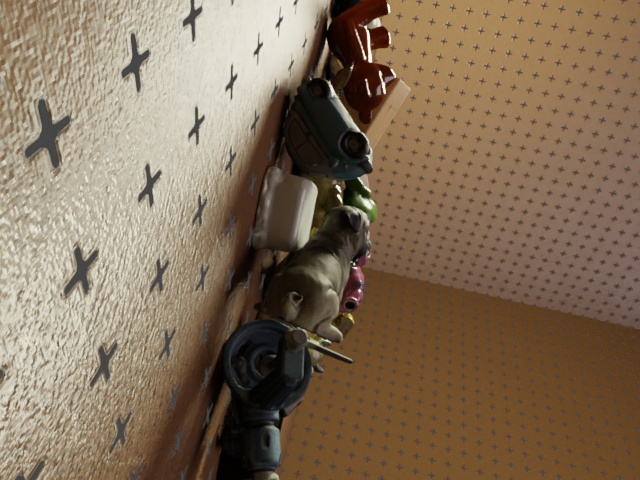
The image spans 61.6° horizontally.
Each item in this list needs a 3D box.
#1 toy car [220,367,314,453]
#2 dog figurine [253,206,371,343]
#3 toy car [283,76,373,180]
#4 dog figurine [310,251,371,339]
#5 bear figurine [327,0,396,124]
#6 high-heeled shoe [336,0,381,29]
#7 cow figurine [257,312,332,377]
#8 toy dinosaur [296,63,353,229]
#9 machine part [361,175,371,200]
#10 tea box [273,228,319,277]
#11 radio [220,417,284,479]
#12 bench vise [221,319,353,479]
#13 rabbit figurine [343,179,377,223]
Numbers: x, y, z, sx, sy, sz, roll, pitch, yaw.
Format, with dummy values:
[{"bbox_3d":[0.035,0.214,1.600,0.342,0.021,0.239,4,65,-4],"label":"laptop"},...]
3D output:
[{"bbox_3d":[-0.076,0.266,0.853,0.202,0.053,0.089,-26,142,-46],"label":"toy car"},{"bbox_3d":[0.003,0.027,0.712,0.172,0.121,0.190,112,0,-81],"label":"dog figurine"},{"bbox_3d":[0.001,-0.143,0.759,0.103,0.161,0.109,-35,-175,2],"label":"toy car"},{"bbox_3d":[0.049,0.093,1.202,0.219,0.109,0.191,-65,172,-51],"label":"dog figurine"},{"bbox_3d":[0.087,-0.314,0.941,0.120,0.132,0.196,70,-1,-63],"label":"bear figurine"},{"bbox_3d":[0.068,-0.412,1.092,0.248,0.086,0.145,86,20,-60],"label":"high-heeled shoe"},{"bbox_3d":[-0.049,0.189,0.965,0.194,0.127,0.085,81,25,-71],"label":"cow figurine"},{"bbox_3d":[-0.001,-0.091,0.965,0.199,0.105,0.470,-77,-179,-56],"label":"toy dinosaur"},{"bbox_3d":[0.073,-0.087,1.552,0.201,0.087,0.201,122,-27,-53],"label":"machine part"},{"bbox_3d":[-0.027,0.063,0.906,0.169,0.068,0.098,-46,-156,53],"label":"tea box"},{"bbox_3d":[-0.116,0.370,0.954,0.229,0.073,0.131,-46,148,-81],"label":"radio"},{"bbox_3d":[-0.065,0.186,0.666,0.240,0.129,0.224,125,-23,-51],"label":"bench vise"},{"bbox_3d":[0.053,-0.112,1.211,0.159,0.121,0.170,-13,91,-81],"label":"rabbit figurine"}]
